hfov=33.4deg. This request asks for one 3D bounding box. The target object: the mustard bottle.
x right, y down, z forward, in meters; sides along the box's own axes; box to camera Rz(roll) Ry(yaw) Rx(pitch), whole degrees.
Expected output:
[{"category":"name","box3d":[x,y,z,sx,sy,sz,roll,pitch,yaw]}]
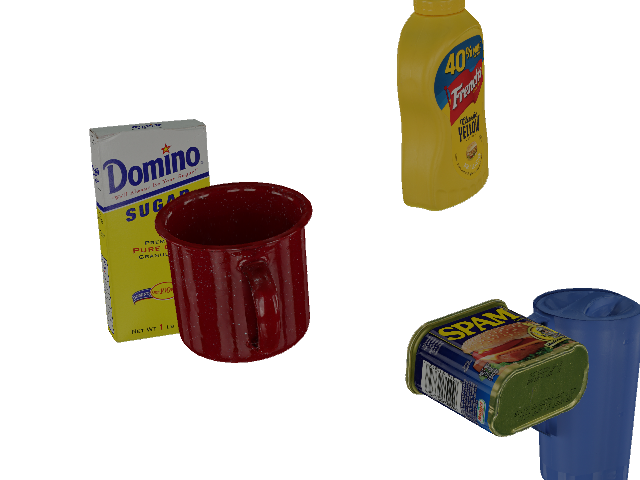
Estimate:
[{"category":"mustard bottle","box3d":[0.100,-0.127,0.875,0.058,0.191,0.096,15,32,37]}]

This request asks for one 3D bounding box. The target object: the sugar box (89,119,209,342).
[{"category":"sugar box","box3d":[-0.138,-0.009,0.894,0.093,0.176,0.048,-8,17,-19]}]

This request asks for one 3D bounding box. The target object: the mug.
[{"category":"mug","box3d":[-0.044,0.025,0.633,0.093,0.081,0.117,-12,28,-17]}]

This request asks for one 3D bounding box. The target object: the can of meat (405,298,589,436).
[{"category":"can of meat","box3d":[0.125,0.089,0.749,0.101,0.057,0.084,-15,27,-35]}]

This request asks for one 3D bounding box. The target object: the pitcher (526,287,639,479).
[{"category":"pitcher","box3d":[0.319,0.188,1.318,0.149,0.243,0.144,4,15,21]}]
